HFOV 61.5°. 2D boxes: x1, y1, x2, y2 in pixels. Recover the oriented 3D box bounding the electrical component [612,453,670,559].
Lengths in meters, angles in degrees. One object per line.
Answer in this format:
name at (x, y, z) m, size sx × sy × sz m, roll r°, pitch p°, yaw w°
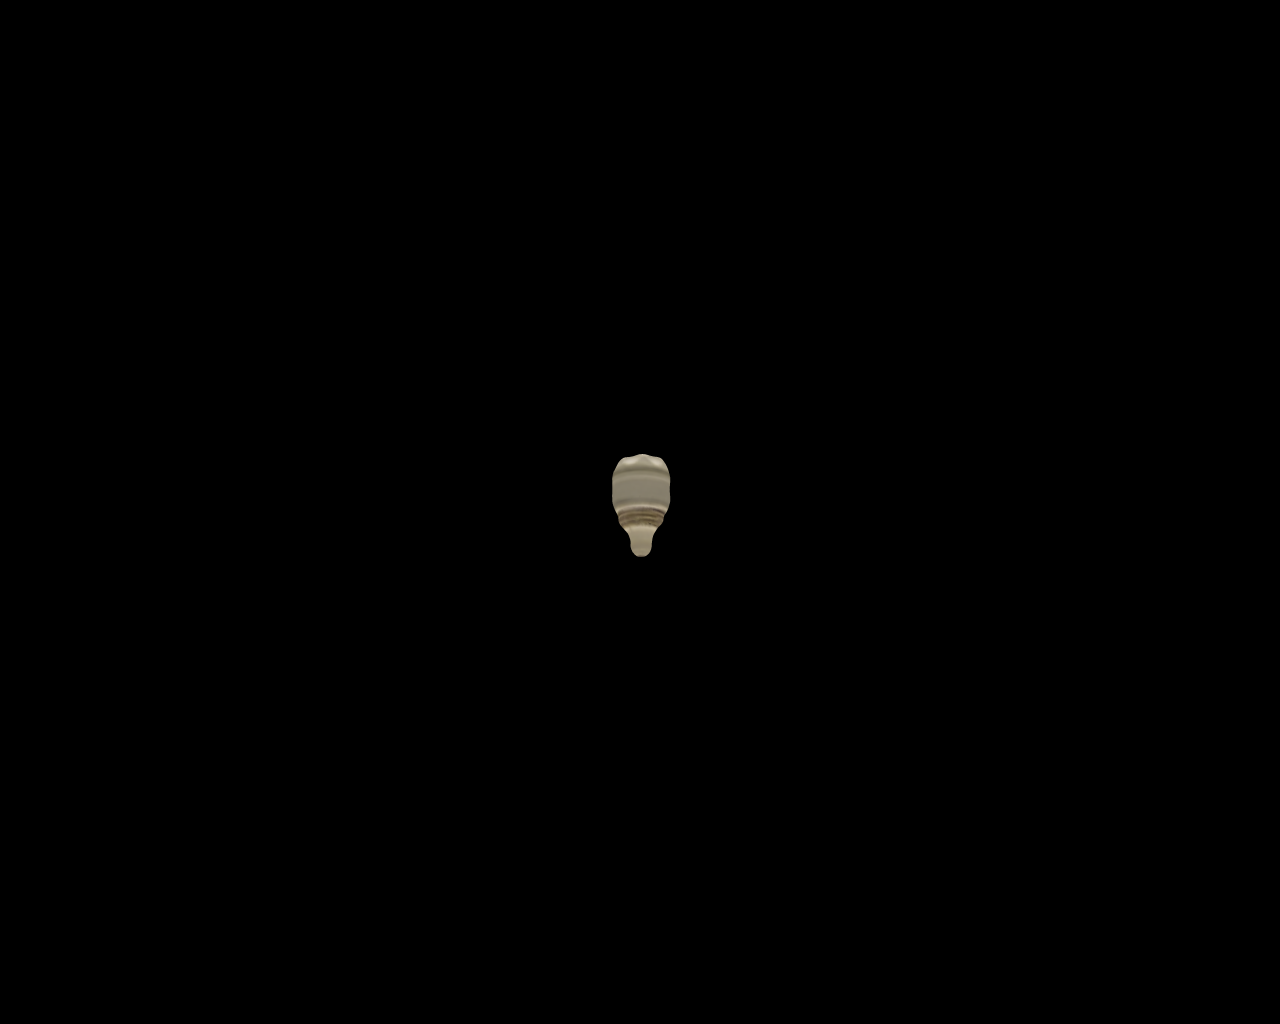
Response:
electrical component at (0.001, -0.003, 0.650) m, size 0.035 × 0.061 × 0.035 m, roll 0°, pitch -14°, yaw 0°
